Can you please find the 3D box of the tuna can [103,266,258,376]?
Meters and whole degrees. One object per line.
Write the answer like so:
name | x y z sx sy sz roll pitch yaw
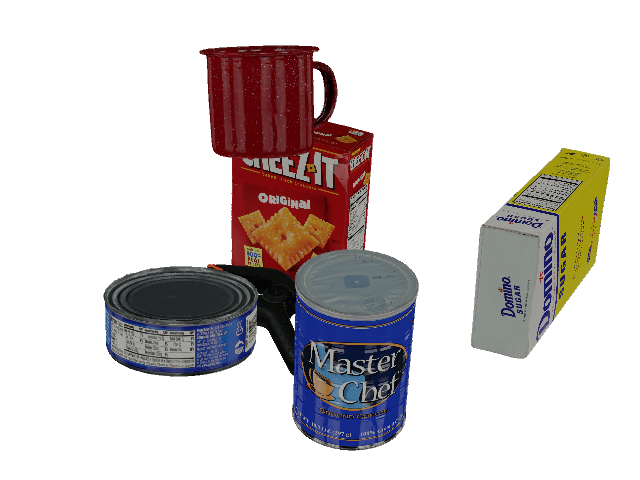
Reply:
tuna can | -0.078 0.044 0.600 0.086 0.034 0.086 2 18 -1

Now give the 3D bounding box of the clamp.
clamp | -0.047 0.075 1.145 0.210 0.036 0.164 17 32 26

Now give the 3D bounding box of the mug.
mug | -0.037 -0.111 0.844 0.117 0.081 0.093 -11 16 -36

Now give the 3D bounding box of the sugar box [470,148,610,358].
sugar box | 0.160 0.005 0.759 0.048 0.093 0.176 12 27 23

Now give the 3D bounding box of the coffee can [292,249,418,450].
coffee can | 0.028 0.093 0.916 0.103 0.140 0.103 2 30 -1

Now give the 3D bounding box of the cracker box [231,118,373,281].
cracker box | -0.027 -0.044 1.329 0.164 0.214 0.072 17 33 22
